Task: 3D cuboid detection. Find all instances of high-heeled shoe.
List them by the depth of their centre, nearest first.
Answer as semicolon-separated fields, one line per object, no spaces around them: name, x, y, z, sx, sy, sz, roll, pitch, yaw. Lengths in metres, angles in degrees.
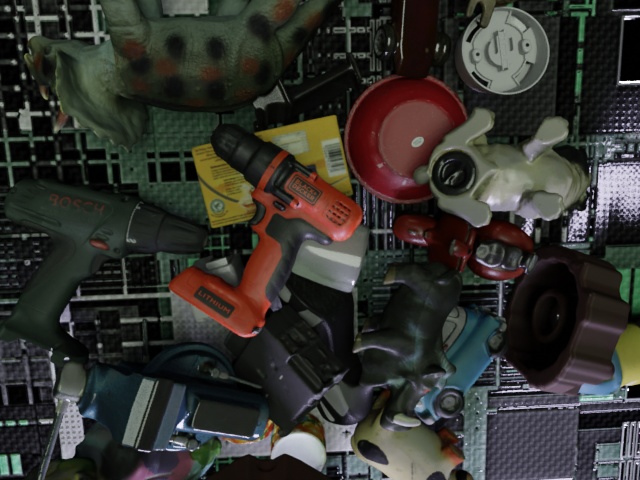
high-heeled shoe;-0.014;0.122;0.689;0.249;0.086;0.145;49;129;9

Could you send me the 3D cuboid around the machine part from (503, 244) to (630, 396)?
machine part;0.283;0.092;0.635;0.056;0.179;0.179;14;99;-9

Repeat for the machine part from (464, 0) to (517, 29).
machine part;0.203;-0.348;0.580;0.079;0.079;0.243;19;88;-6

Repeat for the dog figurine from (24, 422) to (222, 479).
dog figurine;-0.219;0.267;0.613;0.192;0.219;0.108;13;103;-5

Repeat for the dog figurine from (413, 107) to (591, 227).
dog figurine;0.216;-0.069;0.622;0.173;0.190;0.121;15;96;27

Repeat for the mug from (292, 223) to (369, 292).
mug;-0.001;-0.002;0.637;0.107;0.080;0.109;15;55;-5

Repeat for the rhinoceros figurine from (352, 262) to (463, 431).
rhinoceros figurine;0.097;0.113;0.589;0.112;0.073;0.190;17;95;9

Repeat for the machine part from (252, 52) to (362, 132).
machine part;-0.014;-0.169;0.622;0.139;0.084;0.039;-26;78;-10

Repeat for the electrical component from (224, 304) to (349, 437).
electrical component;-0.050;0.145;0.629;0.134;0.058;0.114;43;124;15

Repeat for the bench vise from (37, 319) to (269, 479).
bench vise;-0.183;0.166;0.585;0.223;0.241;0.128;8;87;-32

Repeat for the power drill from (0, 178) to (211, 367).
power drill;-0.269;0.040;0.627;0.232;0.086;0.207;23;93;-4

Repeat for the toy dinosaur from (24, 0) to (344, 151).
toy dinosaur;-0.126;-0.205;0.589;0.405;0.131;0.192;-6;118;-10

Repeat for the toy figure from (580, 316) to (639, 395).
toy figure;0.377;0.150;0.694;0.180;0.082;0.089;-8;102;1

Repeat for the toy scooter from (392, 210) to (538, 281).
toy scooter;0.180;0.007;0.629;0.184;0.135;0.075;13;98;-7

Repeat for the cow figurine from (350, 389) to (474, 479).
cow figurine;0.126;0.299;0.703;0.195;0.085;0.127;38;103;-4

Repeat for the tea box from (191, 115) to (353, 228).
tea box;-0.054;-0.080;0.633;0.170;0.068;0.098;-11;97;0

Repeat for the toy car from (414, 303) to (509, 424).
toy car;0.147;0.135;0.663;0.103;0.109;0.161;38;96;-9

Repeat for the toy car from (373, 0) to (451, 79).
toy car;0.108;-0.289;0.612;0.089;0.053;0.202;-3;103;-24

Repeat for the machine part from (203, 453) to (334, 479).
machine part;-0.069;0.361;0.668;0.201;0.087;0.201;-37;118;19
